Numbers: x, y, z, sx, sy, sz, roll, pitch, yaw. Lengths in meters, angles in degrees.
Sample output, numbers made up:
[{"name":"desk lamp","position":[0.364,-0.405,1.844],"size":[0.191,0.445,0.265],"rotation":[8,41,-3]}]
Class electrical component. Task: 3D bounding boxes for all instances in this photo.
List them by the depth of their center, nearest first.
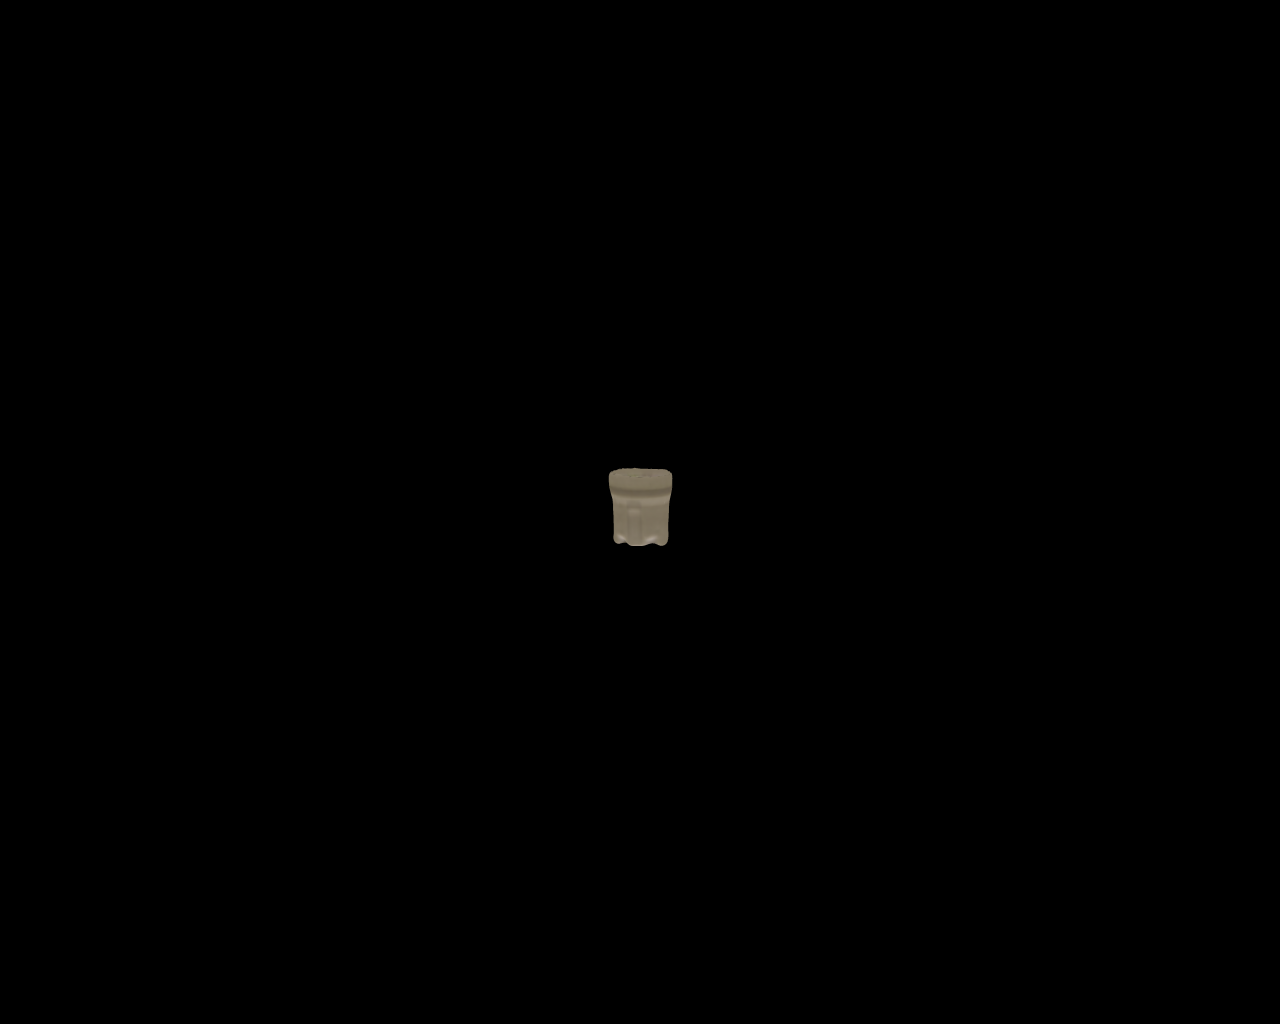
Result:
[{"name":"electrical component","position":[0.001,-0.003,0.650],"size":[0.040,0.046,0.040],"rotation":[0,11,0]}]
